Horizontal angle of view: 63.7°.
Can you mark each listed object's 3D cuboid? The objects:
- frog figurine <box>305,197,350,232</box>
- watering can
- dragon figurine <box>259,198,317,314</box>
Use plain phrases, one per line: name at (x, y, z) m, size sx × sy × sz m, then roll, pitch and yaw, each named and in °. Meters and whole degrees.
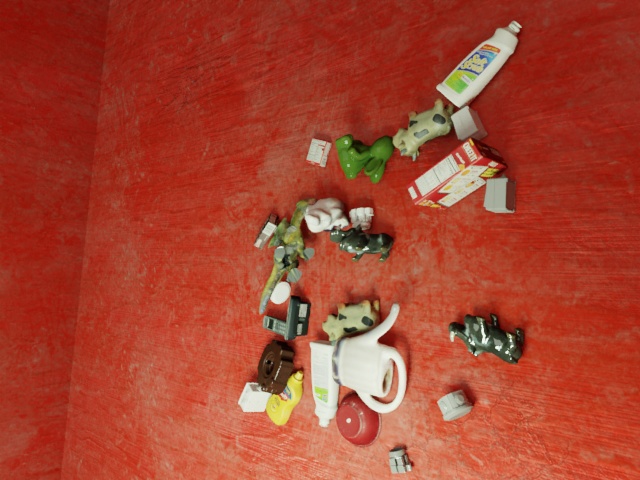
frog figurine at (0.005, -0.082, 1.636) m, size 0.138 × 0.159 × 0.123 m, roll 13°, pitch 91°, yaw 42°
watering can at (0.139, 0.322, 1.456) m, size 0.224 × 0.105 × 0.344 m, roll 6°, pitch 106°, yaw 30°
dragon figurine at (-0.126, 0.033, 1.763) m, size 0.407 × 0.121 × 0.246 m, roll -57°, pitch 21°, yaw 9°
